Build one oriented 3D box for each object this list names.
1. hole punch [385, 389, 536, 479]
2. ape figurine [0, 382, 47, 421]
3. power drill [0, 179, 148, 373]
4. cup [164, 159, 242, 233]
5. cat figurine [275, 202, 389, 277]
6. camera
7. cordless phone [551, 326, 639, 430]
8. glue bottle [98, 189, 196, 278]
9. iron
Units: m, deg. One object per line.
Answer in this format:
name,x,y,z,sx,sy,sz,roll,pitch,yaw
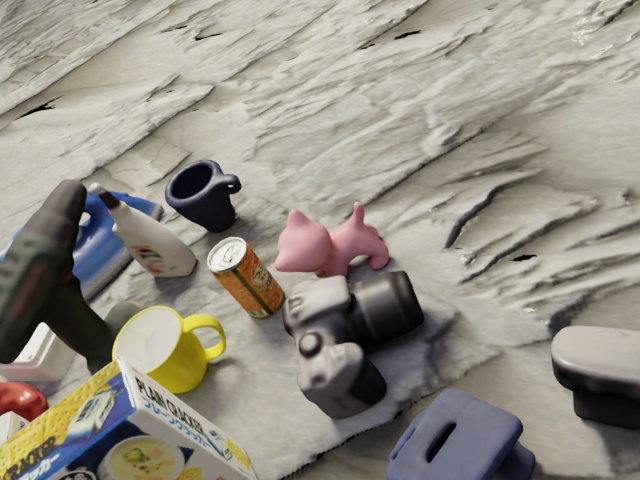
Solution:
hole punch,0.112,0.186,0.486,0.100,0.091,0.109,27,68,41
ape figurine,-0.401,0.212,0.736,0.077,0.092,0.076,-22,46,10
power drill,-0.317,0.068,0.732,0.075,0.209,0.230,6,56,32
cup,-0.152,-0.058,0.832,0.117,0.095,0.092,-6,50,24
cat figurine,0.006,0.002,0.680,0.128,0.118,0.067,-32,45,0
camera,0.038,0.090,0.601,0.136,0.101,0.143,-22,46,10
cordless phone,0.253,0.074,0.439,0.147,0.186,0.094,1,53,29
glue bottle,-0.245,-0.009,0.785,0.078,0.174,0.037,-7,50,23
iron,-0.375,-0.007,0.875,0.258,0.142,0.118,-46,46,-14
